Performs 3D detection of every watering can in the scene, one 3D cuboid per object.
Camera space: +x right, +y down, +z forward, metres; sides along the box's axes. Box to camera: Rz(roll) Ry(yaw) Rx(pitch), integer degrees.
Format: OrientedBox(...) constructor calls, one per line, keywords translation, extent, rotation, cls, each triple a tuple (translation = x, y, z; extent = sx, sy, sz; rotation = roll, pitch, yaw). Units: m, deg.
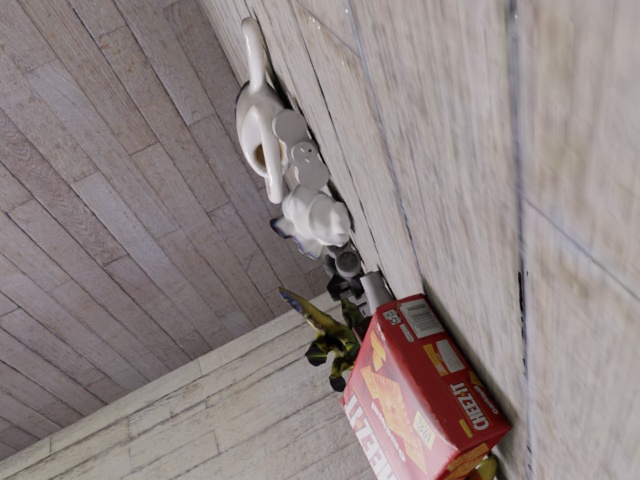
OrientedBox(translation=(-0.105, -0.239, 0.940), extent=(0.104, 0.340, 0.229), rotation=(-10, 32, -8), cls="watering can")

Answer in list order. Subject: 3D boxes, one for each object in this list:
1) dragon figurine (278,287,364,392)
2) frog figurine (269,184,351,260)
OrientedBox(translation=(0.051, 0.212, 1.233), extent=(0.121, 0.407, 0.247), rotation=(-32, 15, 16), cls="dragon figurine")
OrientedBox(translation=(0.003, -0.046, 0.920), extent=(0.124, 0.137, 0.157), rotation=(-35, -1, -39), cls="frog figurine")
